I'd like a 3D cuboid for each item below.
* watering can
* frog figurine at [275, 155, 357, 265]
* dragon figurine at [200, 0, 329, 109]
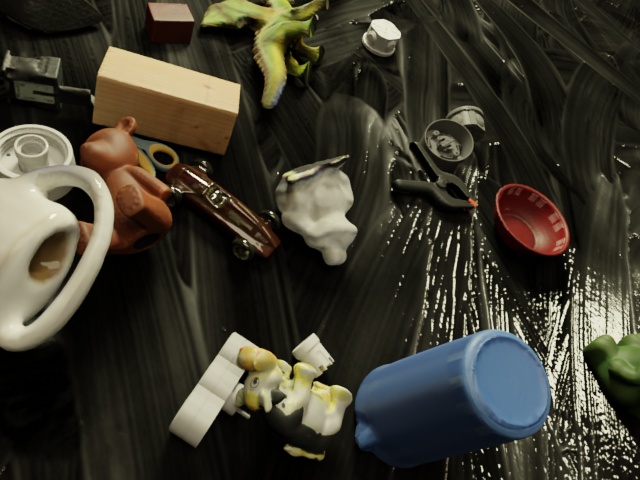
[{"bbox_3d":[-0.373,0.056,0.558,0.225,0.102,0.352,23,73,13],"label":"watering can"},{"bbox_3d":[0.002,-0.041,0.819,0.139,0.122,0.158,-32,111,-50],"label":"frog figurine"},{"bbox_3d":[-0.122,-0.410,1.031,0.243,0.119,0.420,17,48,10],"label":"dragon figurine"}]
